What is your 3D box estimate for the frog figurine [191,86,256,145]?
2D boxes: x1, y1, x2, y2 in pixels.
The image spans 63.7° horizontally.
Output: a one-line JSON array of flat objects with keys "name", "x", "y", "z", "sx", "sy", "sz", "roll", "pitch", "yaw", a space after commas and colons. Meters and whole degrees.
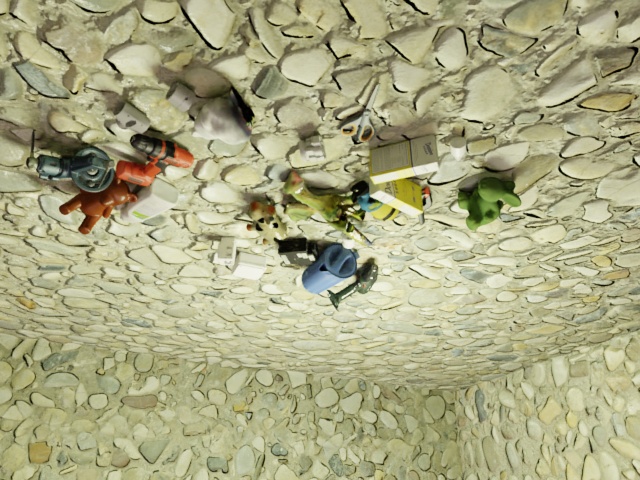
[{"name": "frog figurine", "x": -0.242, "y": -0.272, "z": 1.220, "sx": 0.158, "sy": 0.124, "sz": 0.136, "roll": -22, "pitch": 164, "yaw": 16}]

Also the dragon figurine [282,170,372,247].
[{"name": "dragon figurine", "x": 0.005, "y": -0.081, "z": 1.605, "sx": 0.243, "sy": 0.124, "sz": 0.402, "roll": 8, "pitch": 153, "yaw": 25}]
